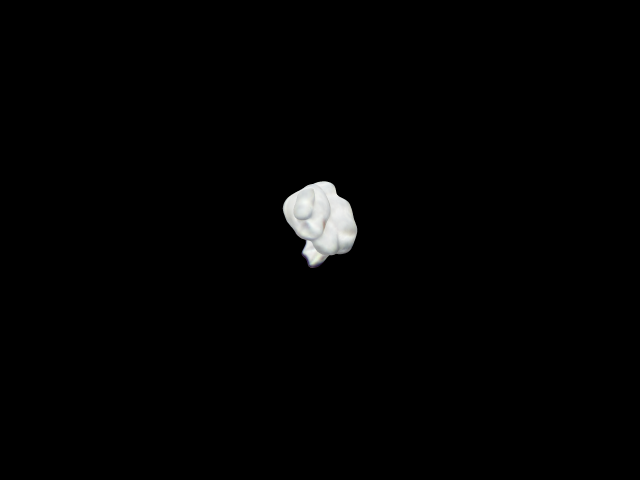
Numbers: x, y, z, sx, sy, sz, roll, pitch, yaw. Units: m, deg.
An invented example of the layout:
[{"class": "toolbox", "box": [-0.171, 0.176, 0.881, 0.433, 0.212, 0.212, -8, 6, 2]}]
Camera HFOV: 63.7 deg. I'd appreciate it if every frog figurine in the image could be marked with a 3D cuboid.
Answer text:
[{"class": "frog figurine", "box": [0.003, -0.043, 0.850, 0.123, 0.140, 0.156, 3, -33, 2]}]
